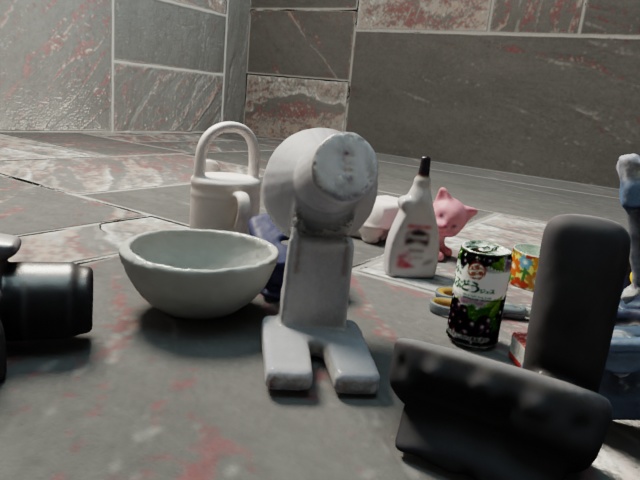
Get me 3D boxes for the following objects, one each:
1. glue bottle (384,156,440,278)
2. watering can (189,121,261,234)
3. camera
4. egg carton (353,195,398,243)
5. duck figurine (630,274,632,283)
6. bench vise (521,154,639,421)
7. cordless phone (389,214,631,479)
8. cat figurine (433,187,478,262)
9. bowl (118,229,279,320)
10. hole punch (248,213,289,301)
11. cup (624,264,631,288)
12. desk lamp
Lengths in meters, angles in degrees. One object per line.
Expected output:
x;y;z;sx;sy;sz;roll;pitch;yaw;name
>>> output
0.137;-0.032;0.812;0.078;0.173;0.037;2;15;-13;glue bottle
-0.139;-0.071;0.816;0.172;0.194;0.101;17;18;37;watering can
-0.265;0.048;0.482;0.137;0.101;0.143;0;15;-20;camera
0.114;-0.039;1.044;0.151;0.069;0.107;-7;19;-41;egg carton
0.406;0.064;0.710;0.077;0.086;0.105;16;18;37;duck figurine
0.279;0.049;0.445;0.207;0.220;0.121;6;14;2;bench vise
0.126;0.066;0.391;0.147;0.185;0.094;12;15;24;cordless phone
0.187;-0.031;0.941;0.127;0.118;0.067;14;17;31;cat figurine
-0.129;0.041;0.618;0.167;0.075;0.167;5;14;-1;bowl
-0.031;0.018;0.714;0.109;0.091;0.100;-1;15;-24;hole punch
0.432;0.045;0.780;0.118;0.095;0.091;-8;19;-42;cup
0.005;0.002;0.540;0.118;0.213;0.203;3;14;-9;desk lamp
